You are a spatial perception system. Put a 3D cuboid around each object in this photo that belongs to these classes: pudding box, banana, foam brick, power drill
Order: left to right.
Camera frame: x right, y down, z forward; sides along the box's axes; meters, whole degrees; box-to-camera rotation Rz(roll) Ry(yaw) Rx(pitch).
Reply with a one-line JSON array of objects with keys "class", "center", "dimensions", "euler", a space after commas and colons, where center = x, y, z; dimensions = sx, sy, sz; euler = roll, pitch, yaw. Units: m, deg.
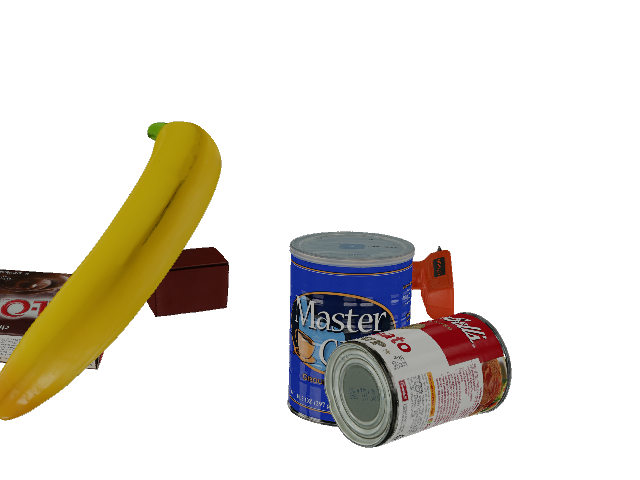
[{"class": "pudding box", "center": [-0.235, 0.066, 0.912], "dimensions": [0.113, 0.039, 0.090], "euler": [2, 32, 2]}, {"class": "banana", "center": [-0.092, 0.003, 0.519], "dimensions": [0.037, 0.197, 0.070], "euler": [41, -42, -19]}, {"class": "foam brick", "center": [-0.139, 0.041, 1.101], "dimensions": [0.078, 0.051, 0.053], "euler": [-6, 20, -19]}, {"class": "power drill", "center": [0.060, 0.060, 1.236], "dimensions": [0.187, 0.057, 0.184], "euler": [1, 28, 5]}]

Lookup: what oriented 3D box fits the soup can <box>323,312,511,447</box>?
[{"class": "soup can", "center": [0.061, 0.087, 0.676], "dimensions": [0.102, 0.068, 0.069], "euler": [-9, 6, -37]}]

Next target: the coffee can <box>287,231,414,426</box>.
[{"class": "coffee can", "center": [0.024, 0.071, 0.889], "dimensions": [0.103, 0.140, 0.103], "euler": [1, 12, 0]}]
